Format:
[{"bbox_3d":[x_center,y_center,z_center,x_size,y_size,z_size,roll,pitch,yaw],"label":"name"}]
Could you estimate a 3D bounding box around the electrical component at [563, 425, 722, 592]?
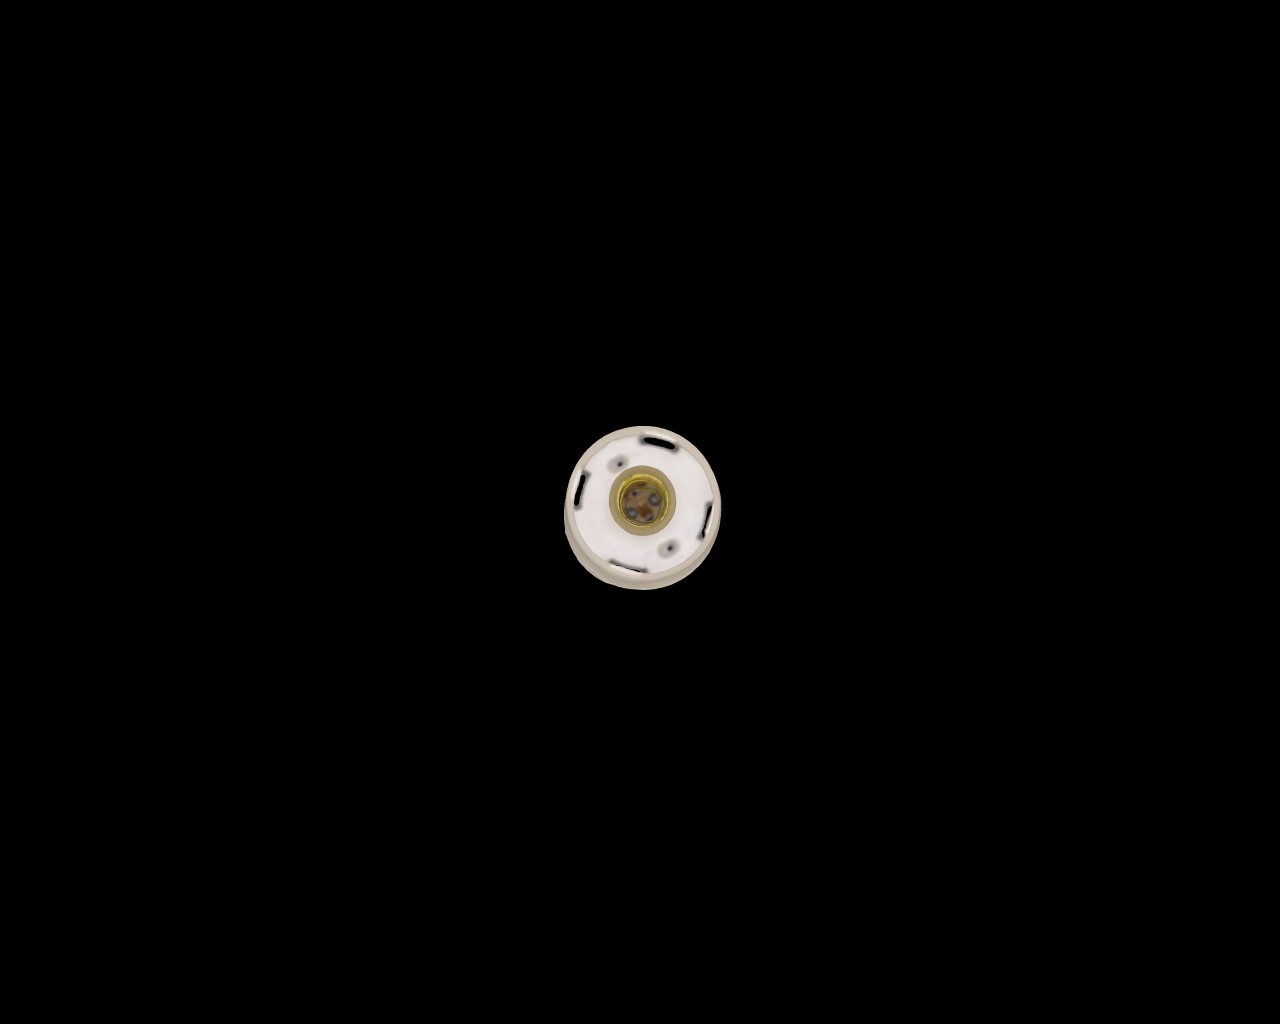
[{"bbox_3d":[0.001,-0.003,0.650,0.099,0.099,0.064,0,-8,0],"label":"electrical component"}]
